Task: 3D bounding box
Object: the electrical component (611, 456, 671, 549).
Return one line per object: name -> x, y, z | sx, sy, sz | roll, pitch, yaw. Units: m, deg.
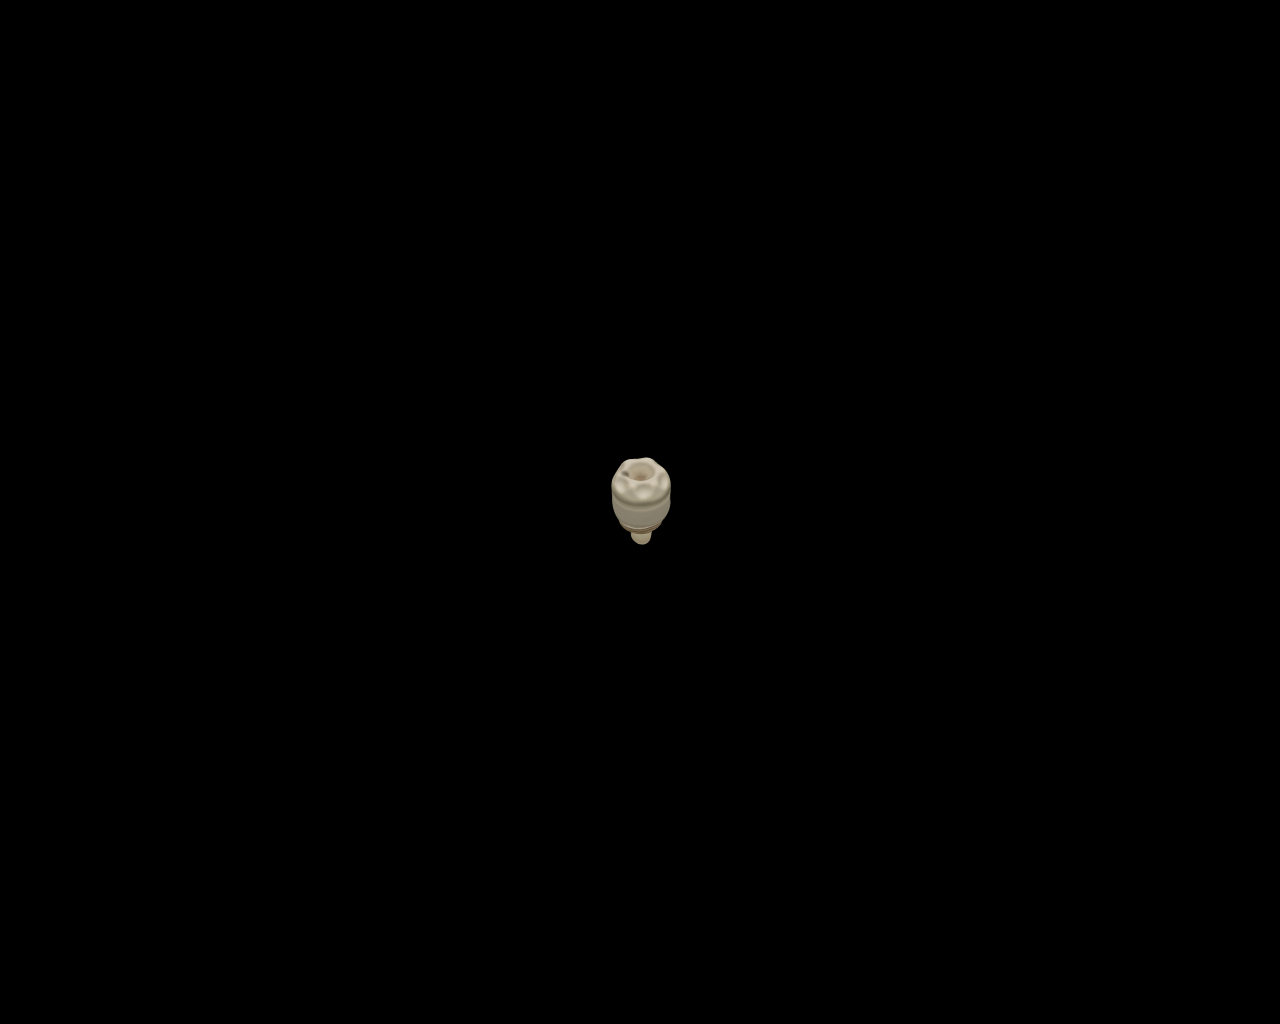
electrical component -> 0.001, -0.003, 0.650 | 0.035, 0.061, 0.035 | 0, 45, 0
